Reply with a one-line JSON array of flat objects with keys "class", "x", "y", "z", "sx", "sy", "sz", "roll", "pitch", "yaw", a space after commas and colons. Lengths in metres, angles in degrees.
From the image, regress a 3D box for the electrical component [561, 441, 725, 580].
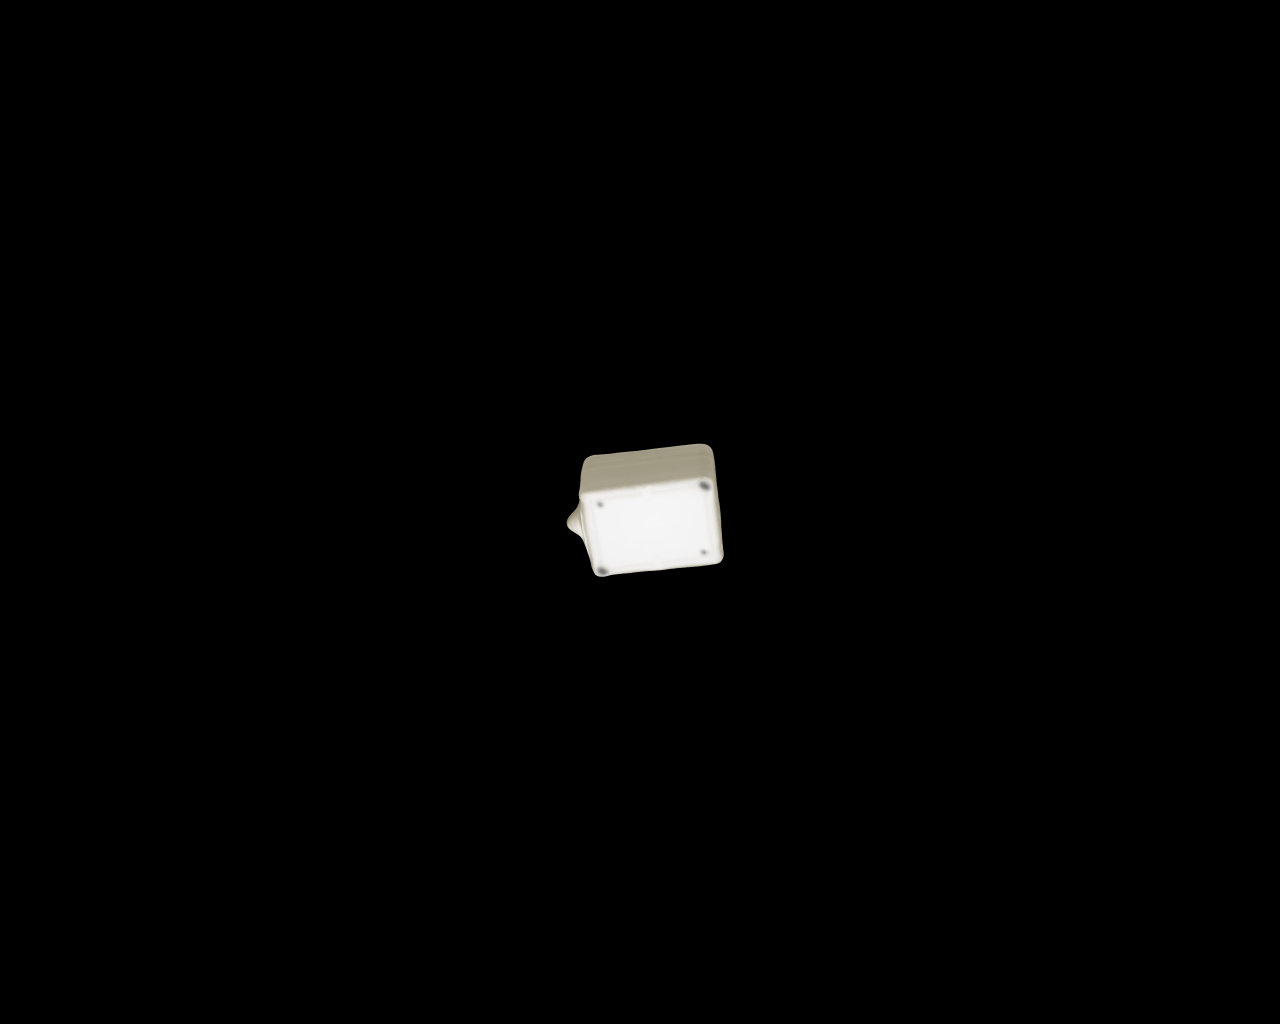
[{"class": "electrical component", "x": 0.001, "y": -0.003, "z": 0.650, "sx": 0.096, "sy": 0.061, "sz": 0.061, "roll": -6, "pitch": 27, "yaw": 3}]
